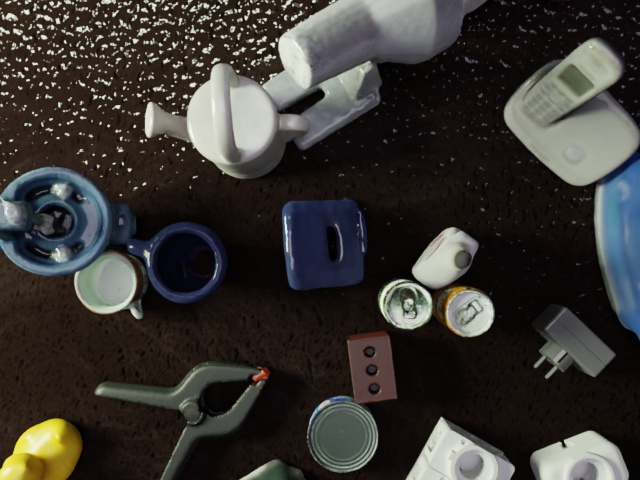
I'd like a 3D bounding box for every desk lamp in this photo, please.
[{"bbox_3d":[0.036,-0.203,0.623,0.203,0.213,0.118,-34,88,0],"label":"desk lamp"}]

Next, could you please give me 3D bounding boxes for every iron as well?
[{"bbox_3d":[0.397,0.002,0.649,0.118,0.141,0.258,-17,88,1],"label":"iron"}]

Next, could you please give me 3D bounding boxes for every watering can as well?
[{"bbox_3d":[-0.102,-0.127,0.633,0.173,0.194,0.101,-22,88,1],"label":"watering can"}]

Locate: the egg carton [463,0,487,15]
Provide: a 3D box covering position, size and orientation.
[{"bbox_3d":[0.165,-0.327,0.695,0.150,0.069,0.107,-38,88,0],"label":"egg carton"}]

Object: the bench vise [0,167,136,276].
[{"bbox_3d":[-0.330,-0.009,0.621,0.207,0.219,0.121,-18,88,1],"label":"bench vise"}]

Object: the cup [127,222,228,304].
[{"bbox_3d":[-0.161,0.023,0.680,0.117,0.095,0.092,16,89,1],"label":"cup"}]

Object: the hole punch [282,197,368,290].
[{"bbox_3d":[0.006,0.002,0.680,0.101,0.091,0.109,-5,89,1],"label":"hole punch"}]

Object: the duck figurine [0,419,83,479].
[{"bbox_3d":[-0.341,0.267,0.682,0.077,0.086,0.104,45,90,2],"label":"duck figurine"}]

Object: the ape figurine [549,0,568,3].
[{"bbox_3d":[0.296,-0.334,0.682,0.078,0.092,0.076,13,89,1],"label":"ape figurine"}]

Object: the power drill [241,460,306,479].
[{"bbox_3d":[-0.076,0.325,0.615,0.229,0.208,0.075,-32,88,0],"label":"power drill"}]

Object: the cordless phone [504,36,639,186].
[{"bbox_3d":[0.296,-0.141,0.631,0.147,0.185,0.094,42,90,2],"label":"cordless phone"}]

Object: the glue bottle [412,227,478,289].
[{"bbox_3d":[0.145,0.020,0.636,0.037,0.173,0.078,36,90,2],"label":"glue bottle"}]
